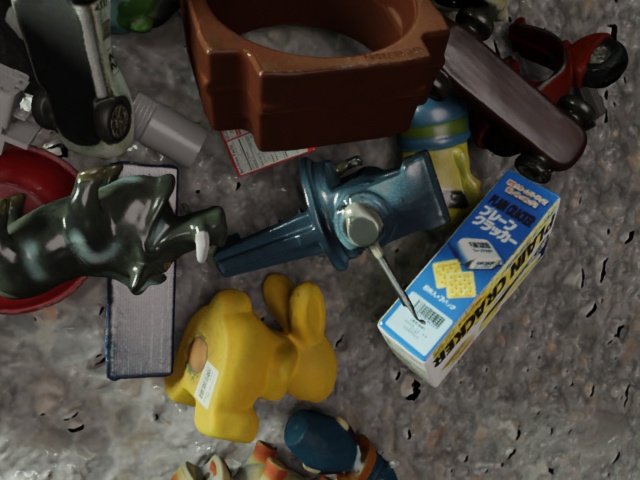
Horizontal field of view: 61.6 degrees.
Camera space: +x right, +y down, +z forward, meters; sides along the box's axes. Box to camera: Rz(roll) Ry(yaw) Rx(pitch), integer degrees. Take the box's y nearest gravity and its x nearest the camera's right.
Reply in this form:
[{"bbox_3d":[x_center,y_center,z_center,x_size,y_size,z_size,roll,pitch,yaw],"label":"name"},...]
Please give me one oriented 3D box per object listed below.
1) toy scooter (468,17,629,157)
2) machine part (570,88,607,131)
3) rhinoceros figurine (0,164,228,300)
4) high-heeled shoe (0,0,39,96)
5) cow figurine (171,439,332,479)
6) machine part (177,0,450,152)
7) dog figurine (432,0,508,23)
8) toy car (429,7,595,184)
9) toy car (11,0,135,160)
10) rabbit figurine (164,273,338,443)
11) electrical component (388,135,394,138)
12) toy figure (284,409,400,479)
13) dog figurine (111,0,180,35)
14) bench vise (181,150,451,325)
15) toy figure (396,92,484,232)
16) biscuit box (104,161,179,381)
[{"bbox_3d":[0.232,-0.186,0.611,0.184,0.135,0.075,-37,150,6],"label":"toy scooter"},{"bbox_3d":[0.302,-0.157,0.673,0.139,0.039,0.084,-31,111,-15],"label":"machine part"},{"bbox_3d":[-0.171,-0.004,0.435,0.190,0.073,0.112,-13,100,-15],"label":"rhinoceros figurine"},{"bbox_3d":[-0.289,-0.244,0.445,0.248,0.086,0.145,52,39,-40],"label":"high-heeled shoe"},{"bbox_3d":[-0.073,0.289,0.574,0.195,0.085,0.127,35,79,-22],"label":"cow figurine"},{"bbox_3d":[-0.011,-0.173,0.461,0.201,0.201,0.087,-10,146,-17],"label":"machine part"},{"bbox_3d":[0.136,-0.320,0.523,0.121,0.173,0.190,0,105,-31],"label":"dog figurine"},{"bbox_3d":[0.178,-0.139,0.528,0.202,0.053,0.089,34,93,-10],"label":"toy car"},{"bbox_3d":[-0.196,-0.153,0.420,0.074,0.056,0.201,12,132,9],"label":"toy car"},{"bbox_3d":[-0.052,0.115,0.556,0.173,0.122,0.162,20,81,-35],"label":"rabbit figurine"},{"bbox_3d":[0.019,-0.131,0.543,0.078,0.102,0.045,-3,109,-42],"label":"electrical component"},{"bbox_3d":[0.029,0.245,0.615,0.154,0.058,0.064,38,112,-24],"label":"toy figure"},{"bbox_3d":[-0.157,-0.266,0.393,0.108,0.219,0.191,-9,100,-16],"label":"dog figurine"},{"bbox_3d":[-0.005,-0.011,0.508,0.241,0.224,0.128,-19,113,11],"label":"bench vise"},{"bbox_3d":[0.122,-0.098,0.591,0.089,0.082,0.180,-11,111,8],"label":"toy figure"},{"bbox_3d":[-0.171,0.029,0.511,0.063,0.059,0.202,2,96,-20],"label":"biscuit box"}]
